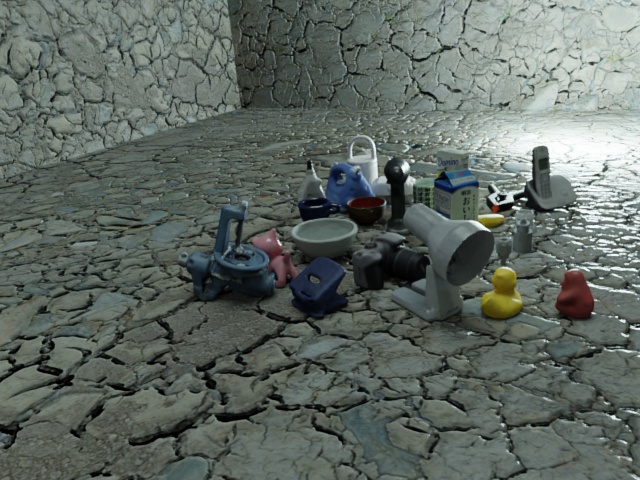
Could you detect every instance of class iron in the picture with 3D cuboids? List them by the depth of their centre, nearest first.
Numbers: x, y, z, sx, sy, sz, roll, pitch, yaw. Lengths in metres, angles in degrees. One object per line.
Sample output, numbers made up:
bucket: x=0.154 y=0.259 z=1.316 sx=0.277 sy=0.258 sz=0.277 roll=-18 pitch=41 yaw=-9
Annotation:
iron: x=0.074 y=-0.180 z=1.795 sx=0.119 sy=0.141 sz=0.257 roll=-14 pitch=23 yaw=-22

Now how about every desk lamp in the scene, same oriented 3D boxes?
desk lamp: x=0.226 y=0.044 z=1.099 sx=0.118 sy=0.214 sz=0.202 roll=-18 pitch=25 yaw=-29

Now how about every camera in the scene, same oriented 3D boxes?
camera: x=0.162 y=0.045 z=1.264 sx=0.143 sy=0.101 sz=0.136 roll=-23 pitch=28 yaw=-39

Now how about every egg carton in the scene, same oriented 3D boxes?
egg carton: x=0.231 y=-0.159 z=1.808 sx=0.150 sy=0.069 sz=0.107 roll=0 pitch=22 yaw=13

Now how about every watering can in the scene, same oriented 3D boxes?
watering can: x=0.138 y=-0.252 z=1.892 sx=0.101 sy=0.194 sz=0.172 roll=-5 pitch=22 yaw=0

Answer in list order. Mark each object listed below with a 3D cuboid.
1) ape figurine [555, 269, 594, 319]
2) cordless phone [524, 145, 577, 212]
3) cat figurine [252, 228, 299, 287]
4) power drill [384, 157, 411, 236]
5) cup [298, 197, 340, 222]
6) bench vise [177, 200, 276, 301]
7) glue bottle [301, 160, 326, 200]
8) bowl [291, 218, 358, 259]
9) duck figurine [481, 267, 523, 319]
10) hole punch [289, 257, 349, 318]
ape figurine: x=0.478 y=0.097 z=1.079 sx=0.078 sy=0.092 sz=0.076 roll=-13 pitch=23 yaw=-20
cordless phone: x=0.652 y=-0.181 z=1.617 sx=0.148 sy=0.185 sz=0.093 roll=-15 pitch=24 yaw=-24
cat figurine: x=-0.104 y=0.034 z=1.325 sx=0.067 sy=0.118 sz=0.127 roll=-19 pitch=26 yaw=-32
power drill: x=0.209 y=-0.123 z=1.531 sx=0.075 sy=0.208 sz=0.229 roll=-2 pitch=22 yaw=7
cup: x=0.001 y=-0.061 z=1.573 sx=0.117 sy=0.095 sz=0.092 roll=1 pitch=22 yaw=13
bench vise: x=-0.208 y=0.026 z=1.228 sx=0.207 sy=0.220 sz=0.121 roll=-8 pitch=22 yaw=-7
glue bottle: x=-0.023 y=-0.155 z=1.709 sx=0.078 sy=0.173 sz=0.037 roll=-6 pitch=22 yaw=-3
bowl: x=0.013 y=0.005 z=1.432 sx=0.167 sy=0.075 sz=0.167 roll=-4 pitch=22 yaw=2
duck figurine: x=0.354 y=0.097 z=1.113 sx=0.077 sy=0.086 sz=0.105 roll=13 pitch=28 yaw=38
hole punch: x=-0.004 y=0.096 z=1.184 sx=0.101 sy=0.091 sz=0.108 roll=-19 pitch=26 yaw=-32
